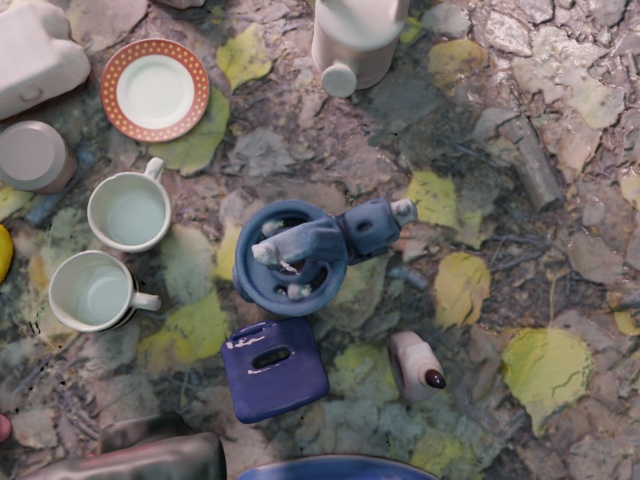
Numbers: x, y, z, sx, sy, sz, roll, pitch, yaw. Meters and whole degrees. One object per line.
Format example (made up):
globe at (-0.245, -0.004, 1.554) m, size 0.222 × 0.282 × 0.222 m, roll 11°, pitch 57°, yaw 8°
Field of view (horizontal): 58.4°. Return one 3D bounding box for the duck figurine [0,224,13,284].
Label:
duck figurine at (-0.395, 0.021, 0.626) m, size 0.077 × 0.086 × 0.104 m, roll 34°, pitch 83°, yaw 2°

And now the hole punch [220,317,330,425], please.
hole punch at (-0.052, 0.138, 0.625) m, size 0.108 × 0.091 × 0.101 m, roll -19°, pitch 84°, yaw -5°

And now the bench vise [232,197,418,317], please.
bench vise at (-0.002, -0.007, 0.580) m, size 0.207 × 0.219 × 0.121 m, roll -40°, pitch 86°, yaw -6°

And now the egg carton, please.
egg carton at (-0.349, -0.204, 0.663) m, size 0.150 × 0.069 × 0.107 m, roll -28°, pitch 85°, yaw -6°

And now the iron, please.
iron at (0.013, 0.291, 0.584) m, size 0.258 × 0.141 × 0.119 m, roll -11°, pitch 84°, yaw -4°

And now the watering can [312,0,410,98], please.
watering can at (0.044, -0.239, 0.624) m, size 0.101 × 0.194 × 0.173 m, roll -5°, pitch 83°, yaw -3°

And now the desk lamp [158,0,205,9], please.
desk lamp at (-0.184, -0.342, 0.616) m, size 0.118 × 0.213 × 0.203 m, roll 24°, pitch 83°, yaw 1°

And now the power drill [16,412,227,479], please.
power drill at (-0.199, 0.227, 0.548) m, size 0.229 × 0.208 × 0.075 m, roll -12°, pitch 83°, yaw -4°

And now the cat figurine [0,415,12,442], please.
cat figurine at (-0.379, 0.193, 0.589) m, size 0.067 × 0.117 × 0.128 m, roll -21°, pitch 84°, yaw -5°

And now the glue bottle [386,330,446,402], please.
glue bottle at (0.103, 0.135, 0.592) m, size 0.037 × 0.173 × 0.078 m, roll -17°, pitch 84°, yaw -4°
